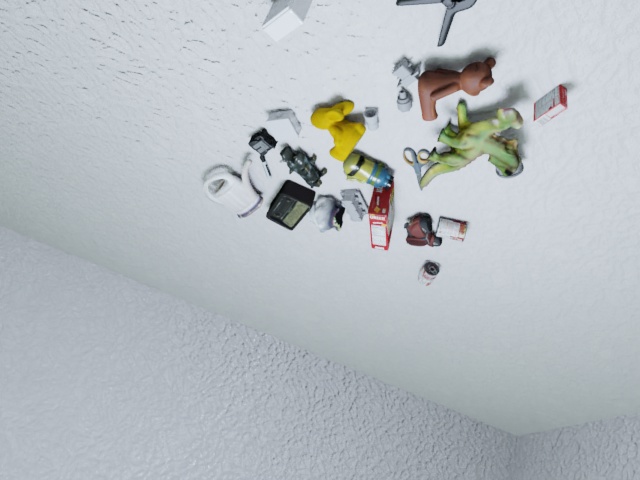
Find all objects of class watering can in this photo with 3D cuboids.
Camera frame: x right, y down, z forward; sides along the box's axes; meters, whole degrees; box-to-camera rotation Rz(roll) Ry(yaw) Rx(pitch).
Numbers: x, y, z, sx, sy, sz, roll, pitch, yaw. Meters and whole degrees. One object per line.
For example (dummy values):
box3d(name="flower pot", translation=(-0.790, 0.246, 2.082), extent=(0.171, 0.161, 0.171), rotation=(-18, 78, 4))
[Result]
box3d(name="watering can", translation=(-0.311, -0.193, 2.000), extent=(0.344, 0.106, 0.221), rotation=(-18, 133, 44))

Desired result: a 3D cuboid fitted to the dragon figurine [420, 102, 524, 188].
box3d(name="dragon figurine", translation=(0.449, -0.244, 1.481), extent=(0.243, 0.124, 0.401), rotation=(27, 148, 10))

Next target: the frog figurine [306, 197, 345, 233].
box3d(name="frog figurine", translation=(0.006, -0.099, 1.976), extent=(0.160, 0.124, 0.135), rotation=(11, 114, 28))
